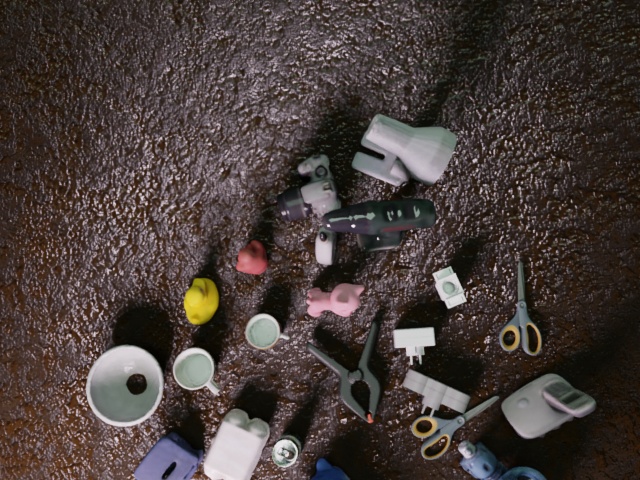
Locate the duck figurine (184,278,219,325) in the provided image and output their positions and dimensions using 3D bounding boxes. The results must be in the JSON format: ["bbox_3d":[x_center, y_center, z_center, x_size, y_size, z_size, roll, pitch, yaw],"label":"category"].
[{"bbox_3d":[-0.266,0.131,1.249,0.077,0.086,0.104,7,80,5],"label":"duck figurine"}]

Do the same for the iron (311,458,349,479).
[{"bbox_3d":[0.051,0.565,1.119,0.119,0.141,0.258,-42,80,-4],"label":"iron"}]

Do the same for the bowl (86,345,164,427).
[{"bbox_3d":[-0.406,0.310,1.230,0.167,0.075,0.167,-1,79,4],"label":"bowl"}]

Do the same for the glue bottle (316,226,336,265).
[{"bbox_3d":[0.011,0.004,1.212,0.037,0.173,0.078,8,80,6],"label":"glue bottle"}]

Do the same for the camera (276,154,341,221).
[{"bbox_3d":[-0.030,-0.107,1.273,0.137,0.101,0.143,-16,79,0],"label":"camera"}]

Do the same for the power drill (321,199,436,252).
[{"bbox_3d":[0.121,-0.032,1.194,0.229,0.208,0.075,-9,79,2],"label":"power drill"}]

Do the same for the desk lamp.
[{"bbox_3d":[0.173,-0.188,1.218,0.203,0.213,0.118,21,81,8],"label":"desk lamp"}]

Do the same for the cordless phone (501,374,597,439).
[{"bbox_3d":[0.447,0.331,1.117,0.147,0.185,0.094,-33,79,-3],"label":"cordless phone"}]

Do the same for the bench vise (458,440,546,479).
[{"bbox_3d":[0.348,0.475,1.078,0.207,0.220,0.121,23,82,8],"label":"bench vise"}]

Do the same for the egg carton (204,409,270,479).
[{"bbox_3d":[-0.174,0.435,1.194,0.107,0.069,0.150,22,81,7],"label":"egg carton"}]

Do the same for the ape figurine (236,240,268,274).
[{"bbox_3d":[-0.153,0.039,1.257,0.078,0.092,0.076,-37,79,-4],"label":"ape figurine"}]

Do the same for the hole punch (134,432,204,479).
[{"bbox_3d":[-0.310,0.466,1.186,0.101,0.091,0.109,36,83,9],"label":"hole punch"}]

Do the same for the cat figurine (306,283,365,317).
[{"bbox_3d":[0.032,0.127,1.216,0.127,0.118,0.067,-3,79,3],"label":"cat figurine"}]
